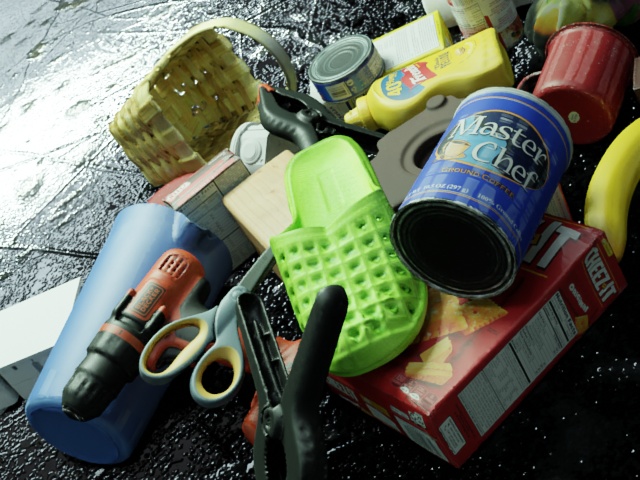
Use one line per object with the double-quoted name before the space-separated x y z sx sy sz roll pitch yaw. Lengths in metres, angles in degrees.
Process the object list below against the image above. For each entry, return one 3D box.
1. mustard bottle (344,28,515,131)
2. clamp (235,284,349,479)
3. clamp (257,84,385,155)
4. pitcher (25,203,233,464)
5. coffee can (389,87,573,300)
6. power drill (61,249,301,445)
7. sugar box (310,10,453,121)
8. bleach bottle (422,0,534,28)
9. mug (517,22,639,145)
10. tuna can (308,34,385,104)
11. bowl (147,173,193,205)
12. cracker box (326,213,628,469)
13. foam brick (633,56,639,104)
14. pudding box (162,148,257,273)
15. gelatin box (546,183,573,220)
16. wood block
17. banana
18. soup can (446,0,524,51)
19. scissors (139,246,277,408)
"mustard bottle" 0.116 -0.167 1.185 0.192 0.058 0.096 -22 33 17
"clamp" -0.020 0.132 0.811 0.165 0.036 0.210 -24 67 61
"clamp" -0.001 -0.124 1.176 0.120 0.039 0.172 -11 44 -37
"pitcher" -0.192 0.097 1.055 0.145 0.149 0.242 5 50 22
"coffee can" 0.129 -0.038 0.838 0.103 0.102 0.140 -2 41 38
"power drill" -0.107 0.112 0.927 0.188 0.057 0.184 27 61 12
"sugar box" 0.074 -0.203 1.279 0.176 0.048 0.093 -24 35 19
"bleach bottle" 0.251 -0.321 1.271 0.251 0.068 0.102 -10 35 26
"mug" 0.241 -0.146 1.027 0.117 0.093 0.081 -1 50 38
"tuna can" 0.030 -0.199 1.240 0.086 0.033 0.086 -22 38 18
"bowl" -0.153 -0.027 1.232 0.162 0.055 0.162 -22 35 16
"cracker box" 0.116 0.062 0.876 0.213 0.072 0.164 -43 35 -17
"foam brick" 0.333 -0.143 0.978 0.078 0.051 0.053 -12 38 28
"pudding box" -0.101 -0.027 1.135 0.090 0.113 0.039 -39 37 -10
"gelatin box" 0.184 -0.054 0.953 0.030 0.089 0.073 -33 33 -6
"wood block" -0.007 0.001 1.041 0.090 0.090 0.206 -37 34 -6
"banana" 0.273 -0.056 0.930 0.070 0.037 0.197 11 53 48
"soup can" 0.184 -0.268 1.219 0.069 0.102 0.068 -22 34 16
"scissors" -0.063 0.067 0.915 0.201 0.016 0.096 -37 65 -23
